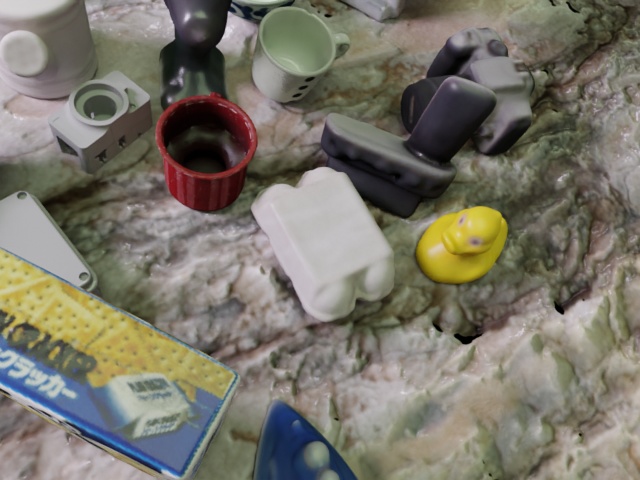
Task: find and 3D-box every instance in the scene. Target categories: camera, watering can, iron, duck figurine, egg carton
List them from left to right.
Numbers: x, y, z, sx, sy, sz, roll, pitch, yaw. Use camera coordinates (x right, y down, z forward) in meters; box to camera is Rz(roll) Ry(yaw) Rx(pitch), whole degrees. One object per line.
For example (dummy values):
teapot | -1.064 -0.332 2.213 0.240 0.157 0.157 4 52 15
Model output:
watering can | -0.269 -0.225 0.531 0.101 0.194 0.172 -29 75 -23
egg carton | 0.005 0.002 0.562 0.107 0.069 0.150 -24 73 -22
iron | 0.012 0.232 0.415 0.119 0.141 0.258 -14 69 -19
camera | 0.164 -0.177 0.666 0.137 0.100 0.143 -11 68 -18
duck figurine | 0.158 -0.005 0.592 0.105 0.086 0.077 -22 72 -22

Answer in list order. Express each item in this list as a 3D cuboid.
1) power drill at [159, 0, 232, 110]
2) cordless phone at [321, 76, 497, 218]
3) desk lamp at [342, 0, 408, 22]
power drill | -0.121 -0.216 0.555 0.076 0.208 0.229 -3 66 -15
cordless phone | 0.082 -0.114 0.569 0.147 0.185 0.094 19 63 -4
desk lamp | 0.104 -0.370 0.678 0.203 0.213 0.118 28 62 1
